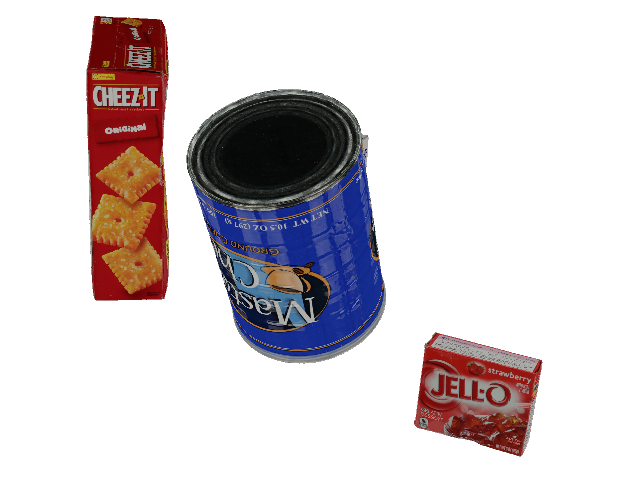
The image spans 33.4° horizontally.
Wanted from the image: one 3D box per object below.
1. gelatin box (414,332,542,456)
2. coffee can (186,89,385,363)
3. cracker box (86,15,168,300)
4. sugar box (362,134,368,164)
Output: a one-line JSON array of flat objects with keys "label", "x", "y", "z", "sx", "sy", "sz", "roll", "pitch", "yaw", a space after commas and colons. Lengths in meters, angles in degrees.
[{"label": "gelatin box", "x": 0.121, "y": 0.119, "z": 0.826, "sx": 0.089, "sy": 0.073, "sz": 0.030, "roll": 13, "pitch": 23, "yaw": 20}, {"label": "coffee can", "x": -0.017, "y": -0.007, "z": 0.659, "sx": 0.103, "sy": 0.102, "sz": 0.140, "roll": 0, "pitch": -44, "yaw": 11}, {"label": "cracker box", "x": -0.172, "y": -0.077, "z": 0.964, "sx": 0.072, "sy": 0.214, "sz": 0.164, "roll": 0, "pitch": 27, "yaw": -10}, {"label": "sugar box", "x": -0.004, "y": -0.026, "z": 1.114, "sx": 0.093, "sy": 0.176, "sz": 0.048, "roll": 6, "pitch": 16, "yaw": 14}]
